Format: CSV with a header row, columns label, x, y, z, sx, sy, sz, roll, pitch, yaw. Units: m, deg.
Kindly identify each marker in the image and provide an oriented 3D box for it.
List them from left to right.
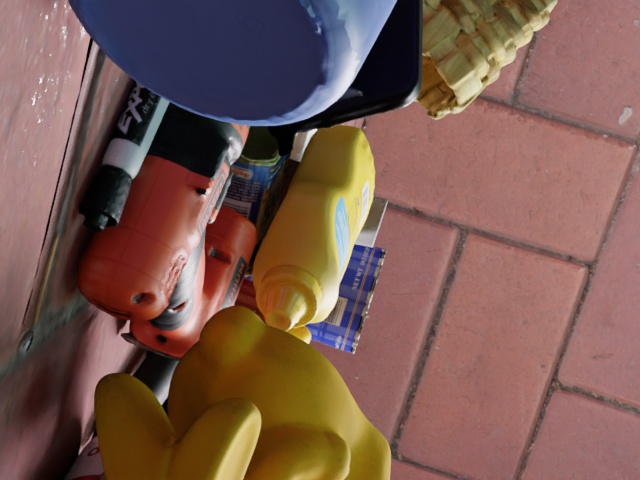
label,x,y,z,sx,sy,sz,roll,pitch,yaw
marker,-0.082,-0.058,0.492,0.020,0.020,0.121,100,8,-67

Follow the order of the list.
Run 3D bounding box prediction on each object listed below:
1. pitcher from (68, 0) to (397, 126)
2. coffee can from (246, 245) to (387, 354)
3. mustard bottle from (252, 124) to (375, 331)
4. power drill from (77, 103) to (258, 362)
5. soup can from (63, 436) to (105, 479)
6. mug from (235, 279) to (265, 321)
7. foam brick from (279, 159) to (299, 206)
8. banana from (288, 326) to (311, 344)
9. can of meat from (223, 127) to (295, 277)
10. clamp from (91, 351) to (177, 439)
label,x,y,z,sx,sy,sz,roll,pitch,yaw
pitcher,-0.002,-0.170,0.399,0.145,0.149,0.242,-25,-145,50
coffee can,-0.020,0.036,0.993,0.103,0.140,0.103,19,88,-87
mustard bottle,-0.005,0.001,0.731,0.191,0.058,0.096,-69,166,-56
power drill,-0.070,-0.022,0.588,0.188,0.057,0.184,93,18,-67
soup can,-0.119,0.158,0.587,0.102,0.068,0.068,-66,173,-67
mug,-0.072,0.081,0.854,0.093,0.081,0.117,102,7,-60
foam brick,-0.037,-0.038,0.859,0.053,0.078,0.051,-61,170,-72
banana,-0.071,0.137,0.767,0.197,0.037,0.069,-62,143,-15
can of meat,-0.056,-0.033,0.740,0.102,0.057,0.084,-63,169,-69
clamp,-0.102,0.080,0.739,0.164,0.036,0.210,101,11,-71
